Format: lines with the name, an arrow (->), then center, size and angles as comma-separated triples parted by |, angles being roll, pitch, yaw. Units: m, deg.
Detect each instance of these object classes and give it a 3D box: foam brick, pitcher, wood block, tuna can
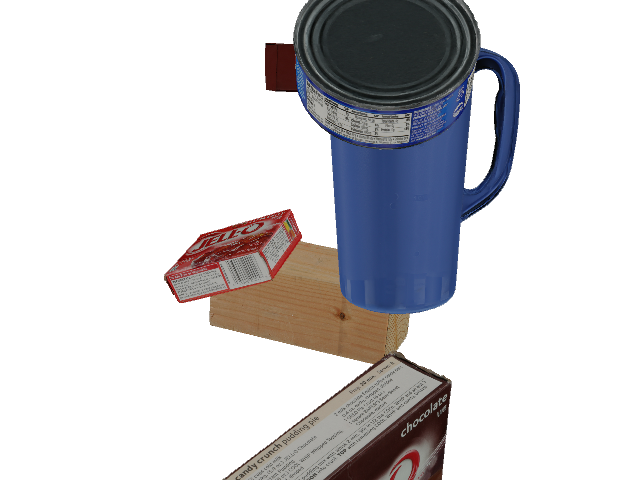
foam brick -> -0.018, -0.187, 1.158 | 0.078, 0.051, 0.053 | 0, 11, -15
pitcher -> 0.081, -0.063, 0.961 | 0.149, 0.243, 0.144 | 14, 23, 39
wood block -> -0.010, 0.061, 1.179 | 0.206, 0.091, 0.090 | 12, 23, 18
tuna can -> 0.030, -0.085, 0.501 | 0.086, 0.086, 0.034 | 0, -33, 1

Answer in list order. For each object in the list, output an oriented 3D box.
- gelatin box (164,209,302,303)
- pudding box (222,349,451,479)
gelatin box -> -0.068, 0.012, 0.831 | 0.089, 0.030, 0.073 | -15, 20, 26
pudding box -> 0.009, 0.114, 0.469 | 0.039, 0.090, 0.113 | 27, 43, 32
